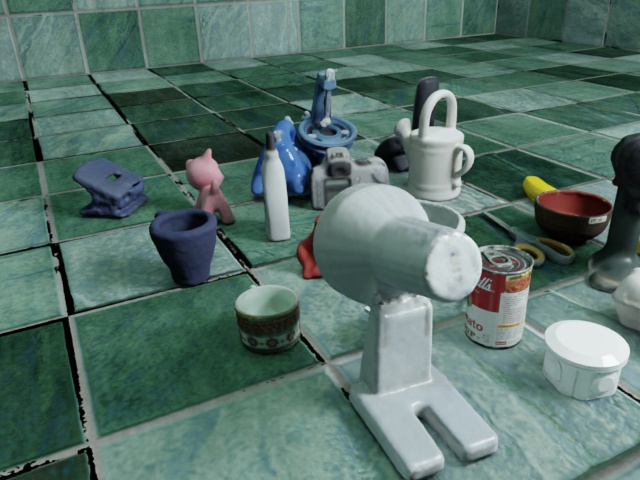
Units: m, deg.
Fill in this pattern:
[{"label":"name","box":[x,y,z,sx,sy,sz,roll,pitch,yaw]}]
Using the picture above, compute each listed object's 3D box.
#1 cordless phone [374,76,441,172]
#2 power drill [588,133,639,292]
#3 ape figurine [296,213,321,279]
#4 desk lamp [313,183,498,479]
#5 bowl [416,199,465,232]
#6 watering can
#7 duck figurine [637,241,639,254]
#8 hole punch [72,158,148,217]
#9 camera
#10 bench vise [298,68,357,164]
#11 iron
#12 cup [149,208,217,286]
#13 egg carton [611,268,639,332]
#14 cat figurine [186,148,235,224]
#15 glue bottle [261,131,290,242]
[{"label":"cordless phone","box":[0.191,-0.248,1.211,0.148,0.185,0.093,-17,30,-28]},{"label":"power drill","box":[0.406,-0.040,0.743,0.075,0.208,0.230,8,28,20]},{"label":"ape figurine","box":[0.007,0.003,0.813,0.077,0.092,0.076,13,30,28]},{"label":"desk lamp","box":[0.081,0.067,0.538,0.118,0.214,0.202,-12,28,-20]},{"label":"bowl","box":[0.122,0.002,0.827,0.167,0.075,0.167,-1,26,1]},{"label":"watering can","box":[0.208,-0.180,1.060,0.172,0.194,0.101,12,29,27]},{"label":"duck figurine","box":[0.506,-0.026,0.848,0.105,0.086,0.077,-11,27,-17]},{"label":"hole punch","box":[-0.381,-0.099,1.050,0.101,0.091,0.109,3,26,10]},{"label":"camera","box":[0.049,-0.127,1.068,0.143,0.101,0.136,-3,26,-3]},{"label":"bench vise","box":[-0.007,-0.250,1.190,0.122,0.220,0.206,-20,31,-33]},{"label":"iron","box":[-0.069,-0.175,1.129,0.118,0.141,0.258,0,26,4]},{"label":"cup","box":[-0.195,0.011,0.807,0.092,0.095,0.117,-24,34,-38]},{"label":"egg carton","box":[0.426,0.075,0.663,0.150,0.069,0.107,-7,26,-10]},{"label":"cat figurine","box":[-0.197,-0.099,1.007,0.067,0.118,0.127,-12,28,-19]},{"label":"glue bottle","box":[-0.075,-0.089,0.914,0.037,0.173,0.078,-8,27,-11]}]
